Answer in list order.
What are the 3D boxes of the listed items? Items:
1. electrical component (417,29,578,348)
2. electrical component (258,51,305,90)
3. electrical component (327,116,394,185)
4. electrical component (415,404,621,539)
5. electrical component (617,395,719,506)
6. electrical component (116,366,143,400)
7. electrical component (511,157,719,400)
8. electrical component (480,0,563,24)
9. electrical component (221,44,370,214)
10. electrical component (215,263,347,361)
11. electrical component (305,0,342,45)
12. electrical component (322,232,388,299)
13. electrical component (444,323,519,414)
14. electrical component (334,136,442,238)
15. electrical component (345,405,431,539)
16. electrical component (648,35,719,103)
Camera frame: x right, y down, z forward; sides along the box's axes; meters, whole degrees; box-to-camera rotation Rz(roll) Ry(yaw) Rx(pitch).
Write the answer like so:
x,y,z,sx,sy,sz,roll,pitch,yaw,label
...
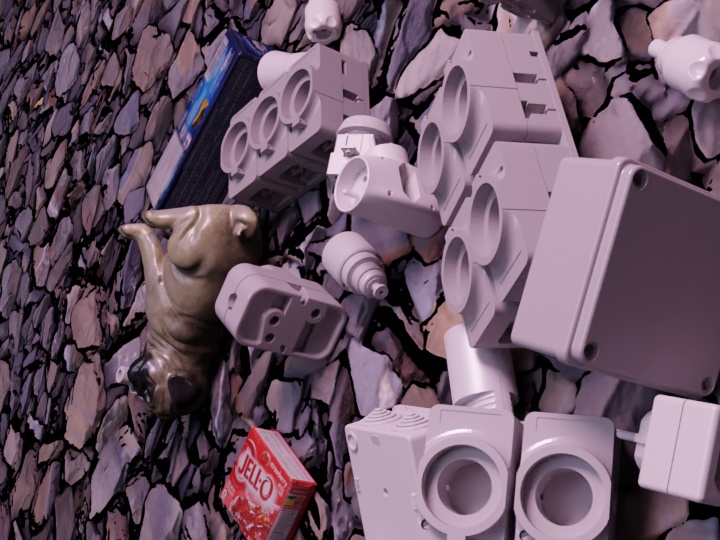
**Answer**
x,y,z,sx,sy,sz,roll,pitch,yaw,label
0.090,-0.054,0.700,0.105,0.060,0.186,113,153,-52,electrical component
-0.062,-0.188,1.024,0.065,0.044,0.044,7,82,51,electrical component
0.001,-0.092,0.881,0.048,0.066,0.055,2,67,20,electrical component
0.085,0.174,0.598,0.105,0.060,0.186,2,75,18,electrical component
0.168,0.092,0.554,0.077,0.066,0.047,5,80,56,electrical component
-0.218,0.112,1.099,0.048,0.062,0.048,-26,57,47,electrical component
0.149,0.005,0.581,0.056,0.109,0.108,15,89,59,electrical component
0.112,-0.206,0.769,0.066,0.055,0.048,33,104,55,electrical component
-0.061,-0.126,0.977,0.150,0.062,0.089,-30,53,45,electrical component
-0.067,0.033,0.888,0.059,0.095,0.053,42,110,53,electrical component
-0.035,-0.244,1.014,0.035,0.035,0.061,-37,46,41,electrical component
0.000,0.000,0.855,0.040,0.040,0.078,-63,35,15,electrical component
0.081,0.078,0.704,0.043,0.043,0.081,-35,49,42,electrical component
0.022,-0.069,0.821,0.043,0.077,0.079,-41,45,39,electrical component
0.036,0.139,0.704,0.100,0.048,0.099,-5,96,60,electrical component
0.194,-0.123,0.637,0.035,0.035,0.061,-63,33,16,electrical component
